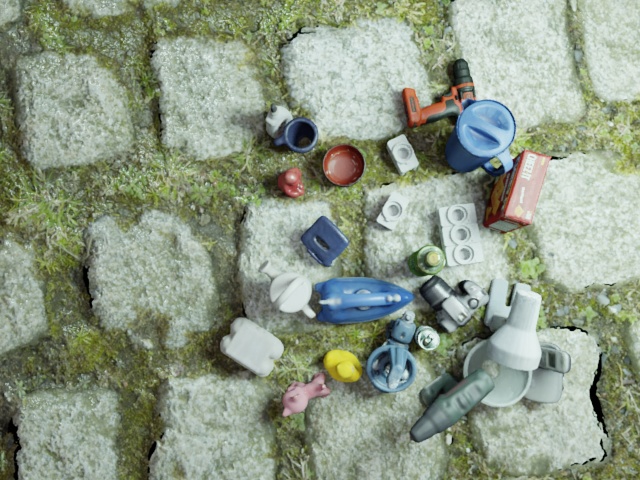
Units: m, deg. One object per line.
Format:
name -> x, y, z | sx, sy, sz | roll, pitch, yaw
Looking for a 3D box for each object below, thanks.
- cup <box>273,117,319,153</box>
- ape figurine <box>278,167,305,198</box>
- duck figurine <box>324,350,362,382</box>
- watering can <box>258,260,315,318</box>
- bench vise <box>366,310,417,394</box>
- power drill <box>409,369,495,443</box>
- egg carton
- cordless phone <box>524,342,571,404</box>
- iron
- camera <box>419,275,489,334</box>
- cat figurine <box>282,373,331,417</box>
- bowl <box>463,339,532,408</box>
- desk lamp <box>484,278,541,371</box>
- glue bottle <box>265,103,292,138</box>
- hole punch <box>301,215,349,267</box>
cup -> -0.059, -0.257, 1.481 | 0.117, 0.095, 0.092 | -17, 84, 1
ape figurine -> -0.074, -0.152, 1.474 | 0.076, 0.092, 0.078 | 22, 86, 4
duck figurine -> 0.057, 0.319, 1.430 | 0.104, 0.086, 0.077 | 30, 87, 5
watering can -> -0.080, 0.124, 1.399 | 0.172, 0.194, 0.101 | 24, 86, 4
bench vise -> 0.172, 0.272, 1.363 | 0.121, 0.220, 0.207 | 1, 85, 3
power drill -> 0.299, 0.384, 1.354 | 0.229, 0.208, 0.075 | -36, 84, -1
egg carton -> -0.172, 0.270, 1.452 | 0.150, 0.069, 0.107 | 31, 87, 5
cordless phone -> 0.543, 0.320, 1.361 | 0.094, 0.185, 0.148 | -1, 85, 3
iron -> 0.115, 0.147, 1.415 | 0.258, 0.141, 0.119 | -4, 85, 2
camera -> 0.326, 0.143, 1.427 | 0.143, 0.101, 0.137 | -43, 85, -2
cat figurine -> -0.040, 0.384, 1.413 | 0.128, 0.118, 0.067 | -24, 84, 0
bowl -> 0.432, 0.324, 1.420 | 0.167, 0.075, 0.167 | 0, 85, 2
desk lamp -> 0.459, 0.195, 1.361 | 0.118, 0.213, 0.203 | 11, 86, 4
glue bottle -> -0.110, -0.311, 1.448 | 0.037, 0.173, 0.078 | 35, 87, 5
hole punch -> 0.013, 0.005, 1.457 | 0.101, 0.091, 0.108 | -44, 85, -2
